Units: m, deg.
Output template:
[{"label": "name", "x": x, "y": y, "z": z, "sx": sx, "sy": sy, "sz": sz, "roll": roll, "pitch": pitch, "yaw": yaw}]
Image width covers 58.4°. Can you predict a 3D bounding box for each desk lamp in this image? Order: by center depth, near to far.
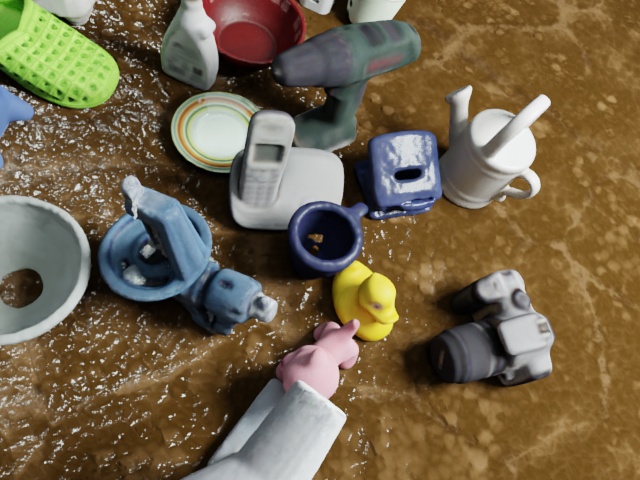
[{"label": "desk lamp", "x": -0.055, "y": 0.218, "z": 0.537, "sx": 0.118, "sy": 0.213, "sz": 0.203, "roll": 36, "pitch": 63, "yaw": 3}]

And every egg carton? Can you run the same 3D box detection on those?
[{"label": "egg carton", "x": -0.379, "y": -0.361, "z": 0.787, "sx": 0.150, "sy": 0.069, "sz": 0.107, "roll": 15, "pitch": 64, "yaw": -8}]

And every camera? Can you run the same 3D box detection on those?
[{"label": "camera", "x": 0.208, "y": 0.116, "z": 0.717, "sx": 0.137, "sy": 0.100, "sz": 0.143, "roll": -10, "pitch": 70, "yaw": -19}]

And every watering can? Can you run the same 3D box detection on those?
[{"label": "watering can", "x": 0.235, "y": -0.133, "z": 0.783, "sx": 0.173, "sy": 0.194, "sz": 0.101, "roll": 30, "pitch": 63, "yaw": -1}]

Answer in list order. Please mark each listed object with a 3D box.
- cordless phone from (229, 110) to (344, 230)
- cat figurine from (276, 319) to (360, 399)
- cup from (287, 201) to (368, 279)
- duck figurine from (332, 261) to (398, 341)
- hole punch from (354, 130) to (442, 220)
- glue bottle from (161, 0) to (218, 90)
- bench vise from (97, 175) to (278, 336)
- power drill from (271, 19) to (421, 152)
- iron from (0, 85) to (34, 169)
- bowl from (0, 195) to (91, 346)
[{"label": "cordless phone", "x": -0.033, "y": -0.087, "z": 0.694, "sx": 0.148, "sy": 0.185, "sz": 0.094, "roll": -3, "pitch": 67, "yaw": -16}, {"label": "cat figurine", "x": 0.001, "y": 0.137, "z": 0.642, "sx": 0.067, "sy": 0.117, "sz": 0.128, "roll": 43, "pitch": 63, "yaw": 6}, {"label": "cup", "x": 0.007, "y": 0.003, "z": 0.716, "sx": 0.118, "sy": 0.095, "sz": 0.091, "roll": -39, "pitch": 81, "yaw": -26}, {"label": "duck figurine", "x": 0.062, "y": 0.067, "z": 0.708, "sx": 0.078, "sy": 0.086, "sz": 0.104, "roll": -21, "pitch": 73, "yaw": -22}, {"label": "hole punch", "x": 0.114, "y": -0.089, "z": 0.788, "sx": 0.109, "sy": 0.091, "sz": 0.101, "roll": -10, "pitch": 69, "yaw": -19}, {"label": "glue bottle", "x": -0.168, "y": -0.271, "z": 0.746, "sx": 0.078, "sy": 0.173, "sz": 0.037, "roll": 24, "pitch": 63, "yaw": -3}, {"label": "bench vise", "x": -0.136, "y": 0.011, "z": 0.604, "sx": 0.207, "sy": 0.219, "sz": 0.121, "roll": 12, "pitch": 64, "yaw": -10}, {"label": "power drill", "x": 0.020, "y": -0.195, "z": 0.744, "sx": 0.230, "sy": 0.208, "sz": 0.075, "roll": -31, "pitch": 77, "yaw": -25}, {"label": "iron", "x": -0.475, "y": -0.175, "z": 0.638, "sx": 0.258, "sy": 0.141, "sz": 0.119, "roll": 18, "pitch": 63, "yaw": -7}, {"label": "bowl", "x": -0.333, "y": 0.040, "z": 0.619, "sx": 0.168, "sy": 0.074, "sz": 0.167, "roll": 6, "pitch": 65, "yaw": -13}]
